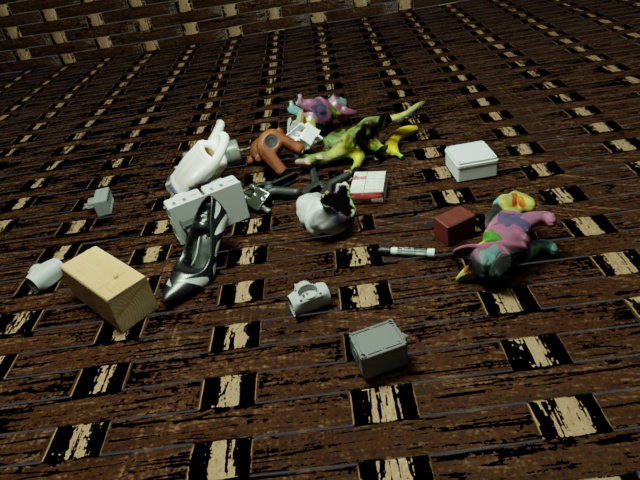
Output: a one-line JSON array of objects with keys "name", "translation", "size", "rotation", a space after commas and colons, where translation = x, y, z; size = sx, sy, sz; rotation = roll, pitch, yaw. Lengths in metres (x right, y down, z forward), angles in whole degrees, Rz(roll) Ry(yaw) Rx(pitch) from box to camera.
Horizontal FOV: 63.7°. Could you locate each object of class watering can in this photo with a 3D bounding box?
[{"name": "watering can", "translation": [-0.328, -0.219, 1.442], "size": [0.222, 0.103, 0.354], "rotation": [-46, 24, 13]}]

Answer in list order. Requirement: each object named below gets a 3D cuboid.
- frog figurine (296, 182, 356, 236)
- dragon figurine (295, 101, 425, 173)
[{"name": "frog figurine", "translation": [0.004, -0.062, 1.232], "size": [0.157, 0.121, 0.140], "rotation": [-28, 25, 46]}, {"name": "dragon figurine", "translation": [0.102, -0.313, 1.531], "size": [0.415, 0.120, 0.244], "rotation": [-36, 32, -24]}]
